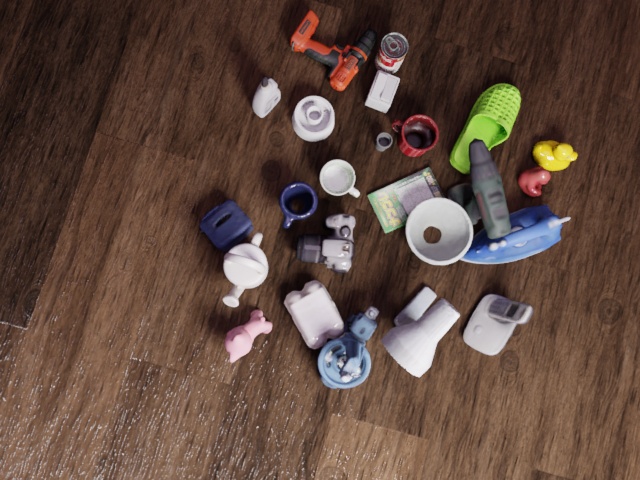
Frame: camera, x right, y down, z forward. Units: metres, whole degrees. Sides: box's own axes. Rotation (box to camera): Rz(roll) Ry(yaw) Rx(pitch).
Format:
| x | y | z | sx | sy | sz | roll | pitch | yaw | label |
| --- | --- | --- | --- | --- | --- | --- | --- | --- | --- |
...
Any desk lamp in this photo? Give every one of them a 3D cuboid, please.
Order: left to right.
| x | y | z | sx | sy | sz | roll | pitch | yaw | label |
| --- | --- | --- | --- | --- | --- | --- | --- | --- | --- |
| 0.233 | 0.204 | 1.317 | 0.118 | 0.213 | 0.203 | 42 | 82 | 1 | desk lamp |

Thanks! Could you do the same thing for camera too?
| x | y | z | sx | sy | sz | roll | pitch | yaw | label |
| --- | --- | --- | --- | --- | --- | --- | --- | --- | --- |
| 0.013 | 0.005 | 1.378 | 0.137 | 0.100 | 0.143 | 4 | 83 | -4 | camera |

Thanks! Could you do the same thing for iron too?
| x | y | z | sx | sy | sz | roll | pitch | yaw | label |
| --- | --- | --- | --- | --- | --- | --- | --- | --- | --- |
| 0.476 | -0.005 | 1.397 | 0.258 | 0.141 | 0.119 | -21 | 86 | -7 | iron |

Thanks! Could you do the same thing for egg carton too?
| x | y | z | sx | sy | sz | roll | pitch | yaw | label |
| --- | --- | --- | --- | --- | --- | --- | --- | --- | --- |
| -0.012 | 0.178 | 1.372 | 0.107 | 0.069 | 0.150 | -30 | 87 | -7 | egg carton |

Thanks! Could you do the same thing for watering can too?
| x | y | z | sx | sy | sz | roll | pitch | yaw | label |
| --- | --- | --- | --- | --- | --- | --- | --- | --- | --- |
| -0.170 | 0.066 | 1.309 | 0.101 | 0.194 | 0.173 | 0 | 84 | -4 | watering can |

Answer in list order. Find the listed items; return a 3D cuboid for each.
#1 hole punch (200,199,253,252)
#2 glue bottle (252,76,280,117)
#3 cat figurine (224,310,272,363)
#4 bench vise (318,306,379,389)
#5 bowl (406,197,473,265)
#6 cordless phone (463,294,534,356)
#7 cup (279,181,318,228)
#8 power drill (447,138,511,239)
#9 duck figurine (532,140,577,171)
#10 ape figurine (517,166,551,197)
| x | y | z | sx | sy | sz | roll | pitch | yaw | label |
| --- | --- | --- | --- | --- | --- | --- | --- | --- | --- |
| -0.227 | -0.036 | 1.367 | 0.109 | 0.091 | 0.101 | -41 | 88 | -8 | hole punch |
| -0.129 | -0.353 | 1.369 | 0.037 | 0.173 | 0.078 | 42 | 82 | 1 | glue bottle |
| -0.172 | 0.222 | 1.330 | 0.128 | 0.117 | 0.067 | -43 | 88 | -8 | cat figurine |
| 0.064 | 0.244 | 1.296 | 0.121 | 0.219 | 0.207 | 13 | 83 | -3 | bench vise |
| 0.286 | -0.018 | 1.416 | 0.167 | 0.074 | 0.167 | 1 | 84 | -5 | bowl |
| 0.424 | 0.202 | 1.348 | 0.094 | 0.185 | 0.148 | 29 | 82 | -1 | cordless phone |
| -0.059 | -0.077 | 1.384 | 0.091 | 0.095 | 0.118 | 25 | 82 | -1 | cup |
| 0.376 | -0.110 | 1.367 | 0.075 | 0.208 | 0.230 | -19 | 85 | -6 | power drill |
| 0.603 | -0.223 | 1.460 | 0.104 | 0.086 | 0.077 | 20 | 82 | -2 | duck figurine |
| 0.547 | -0.154 | 1.445 | 0.076 | 0.092 | 0.078 | 31 | 82 | 0 | ape figurine |
